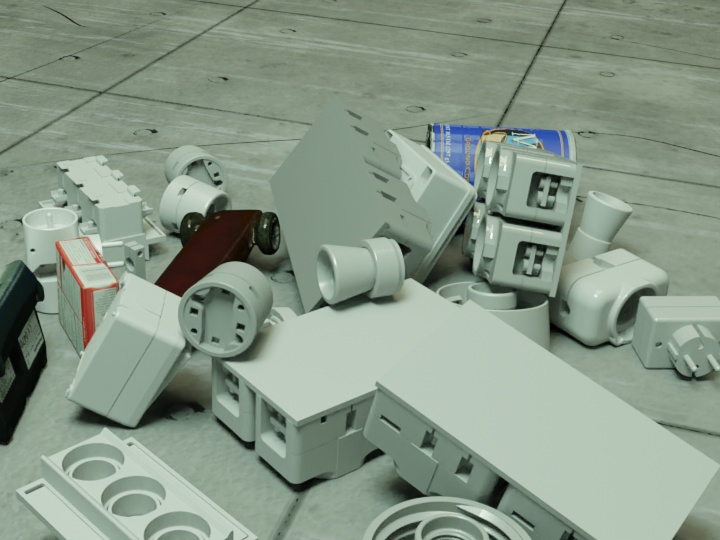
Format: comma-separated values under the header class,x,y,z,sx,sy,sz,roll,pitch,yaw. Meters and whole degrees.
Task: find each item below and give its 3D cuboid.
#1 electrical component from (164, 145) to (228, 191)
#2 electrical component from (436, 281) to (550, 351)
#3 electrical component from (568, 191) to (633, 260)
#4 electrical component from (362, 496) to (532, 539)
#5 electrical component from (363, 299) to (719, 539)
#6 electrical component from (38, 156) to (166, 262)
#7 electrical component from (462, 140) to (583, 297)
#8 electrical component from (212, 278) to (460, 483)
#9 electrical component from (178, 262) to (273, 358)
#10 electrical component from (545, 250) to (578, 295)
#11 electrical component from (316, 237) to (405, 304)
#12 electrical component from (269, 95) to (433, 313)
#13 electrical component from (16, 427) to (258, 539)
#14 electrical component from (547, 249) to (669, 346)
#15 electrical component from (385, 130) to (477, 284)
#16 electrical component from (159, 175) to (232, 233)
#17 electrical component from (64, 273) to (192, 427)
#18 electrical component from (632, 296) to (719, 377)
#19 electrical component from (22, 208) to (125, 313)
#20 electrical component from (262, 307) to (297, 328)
class,x,y,z,sx,sy,sz,roll,pitch,yaw
electrical component,-0.168,-0.096,1.092,0.055,0.055,0.047,-10,27,-25
electrical component,0.105,0.046,0.866,0.099,0.064,0.099,2,14,0
electrical component,0.222,-0.036,1.008,0.044,0.065,0.044,19,19,-7
electrical component,0.049,0.170,0.595,0.108,0.060,0.108,3,27,-1
electrical component,0.107,0.113,0.662,0.186,0.060,0.105,34,44,20
electrical component,-0.241,-0.057,0.997,0.079,0.063,0.121,-14,32,-29
electrical component,0.132,-0.051,0.922,0.060,0.105,0.186,10,10,-2
electrical component,-0.001,0.077,0.771,0.186,0.060,0.105,-18,34,-35
electrical component,-0.090,0.025,0.733,0.055,0.055,0.047,9,23,11
electrical component,0.177,0.002,0.958,0.040,0.040,0.078,7,28,7
electrical component,0.000,0.000,0.801,0.055,0.045,0.045,-8,30,-21
electrical component,-0.009,-0.049,0.919,0.060,0.105,0.186,24,30,-32
electrical component,-0.127,0.150,0.610,0.079,0.063,0.121,-22,37,-40
electrical component,0.211,0.024,0.904,0.095,0.053,0.059,-15,33,-32
electrical component,0.037,-0.055,0.968,0.056,0.108,0.108,24,15,-32
electrical component,-0.154,-0.057,1.017,0.047,0.055,0.055,20,32,22
electrical component,-0.161,0.063,0.758,0.061,0.096,0.061,27,23,-16
electrical component,0.261,0.059,0.852,0.066,0.047,0.076,0,28,-5
electrical component,-0.235,-0.010,0.891,0.079,0.077,0.043,-6,29,-19
electrical component,-0.074,0.057,0.818,0.055,0.048,0.066,-20,35,-25
